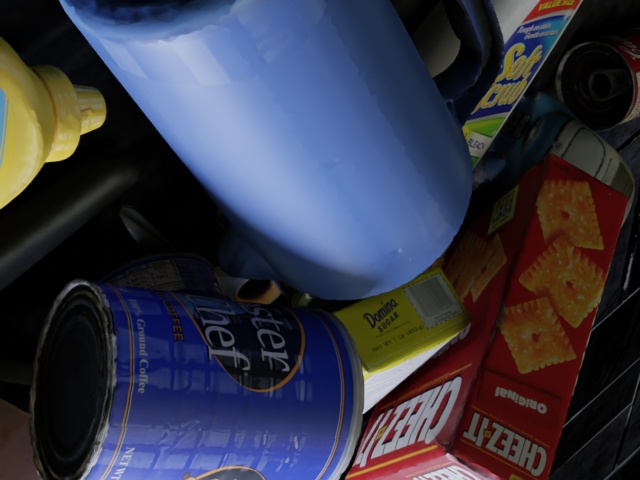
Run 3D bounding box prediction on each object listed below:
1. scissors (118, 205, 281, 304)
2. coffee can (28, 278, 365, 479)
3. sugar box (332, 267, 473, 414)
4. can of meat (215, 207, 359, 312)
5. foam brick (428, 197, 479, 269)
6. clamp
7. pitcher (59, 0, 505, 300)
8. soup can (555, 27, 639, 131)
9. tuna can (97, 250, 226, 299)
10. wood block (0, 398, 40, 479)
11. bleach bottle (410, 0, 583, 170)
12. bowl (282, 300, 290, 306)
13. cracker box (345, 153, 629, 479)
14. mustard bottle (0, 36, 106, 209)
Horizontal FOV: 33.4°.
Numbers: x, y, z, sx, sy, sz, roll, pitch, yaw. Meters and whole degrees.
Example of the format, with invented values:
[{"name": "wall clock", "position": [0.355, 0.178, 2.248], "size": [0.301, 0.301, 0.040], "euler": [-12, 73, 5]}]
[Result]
[{"name": "scissors", "position": [-0.066, 0.014, 0.660], "size": [0.096, 0.016, 0.202], "euler": [-32, 152, -17]}, {"name": "coffee can", "position": [-0.063, 0.078, 0.544], "size": [0.140, 0.103, 0.103], "euler": [10, 124, -33]}, {"name": "sugar box", "position": [0.010, 0.087, 0.667], "size": [0.093, 0.048, 0.176], "euler": [-20, 162, -39]}, {"name": "can of meat", "position": [-0.004, 0.001, 0.651], "size": [0.057, 0.084, 0.102], "euler": [-51, 153, 14]}, {"name": "foam brick", "position": [0.129, 0.002, 0.876], "size": [0.078, 0.051, 0.053], "euler": [-26, 148, -31]}, {"name": "clamp", "position": [-0.186, 0.045, 0.515], "size": [0.209, 0.036, 0.165], "euler": [-25, 147, -40]}, {"name": "pitcher", "position": [-0.008, -0.080, 0.486], "size": [0.242, 0.145, 0.149], "euler": [52, 47, -60]}, {"name": "soup can", "position": [0.239, -0.128, 0.823], "size": [0.102, 0.069, 0.069], "euler": [-21, 145, -39]}, {"name": "tuna can", "position": [-0.095, 0.046, 0.622], "size": [0.086, 0.034, 0.086], "euler": [-19, 148, -12]}, {"name": "wood block", "position": [-0.204, 0.195, 0.561], "size": [0.205, 0.090, 0.091], "euler": [-56, 164, -38]}, {"name": "bleach bottle", "position": [0.101, -0.124, 0.645], "size": [0.102, 0.068, 0.251], "euler": [8, 121, -55]}, {"name": "bowl", "position": [0.002, 0.081, 0.804], "size": [0.162, 0.055, 0.162], "euler": [-34, 150, -23]}, {"name": "cracker box", "position": [0.105, 0.070, 0.697], "size": [0.213, 0.072, 0.164], "euler": [-65, -171, -27]}, {"name": "mustard bottle", "position": [-0.164, -0.039, 0.399], "size": [0.191, 0.058, 0.096], "euler": [-15, 137, -44]}]
